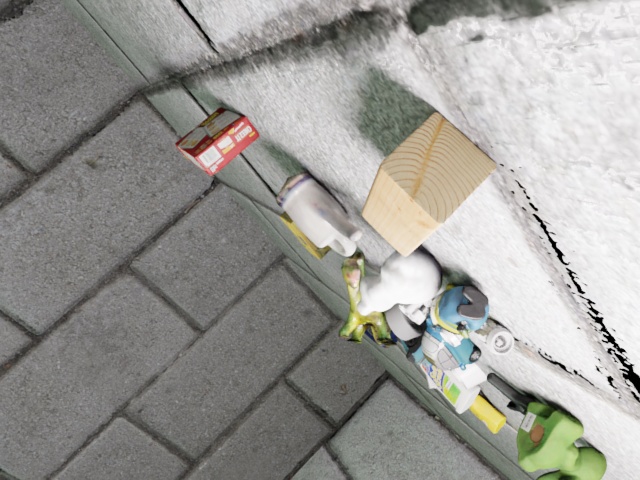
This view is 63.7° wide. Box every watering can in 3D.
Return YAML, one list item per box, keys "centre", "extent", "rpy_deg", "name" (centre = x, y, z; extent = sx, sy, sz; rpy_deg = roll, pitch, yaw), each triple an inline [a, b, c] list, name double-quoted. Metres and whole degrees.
- centre: [0.003, -0.057, 1.136]
  extent: [0.225, 0.104, 0.345]
  rpy_deg: [47, 172, 2]
  name: "watering can"

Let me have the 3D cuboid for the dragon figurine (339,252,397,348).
- centre: [0.125, 0.149, 1.333]
  extent: [0.405, 0.122, 0.246]
  rpy_deg: [46, -141, -67]
  name: "dragon figurine"

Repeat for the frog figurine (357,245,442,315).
- centre: [0.139, 0.083, 0.936]
  extent: [0.124, 0.160, 0.135]
  rpy_deg: [40, 169, 26]
  name: "frog figurine"
